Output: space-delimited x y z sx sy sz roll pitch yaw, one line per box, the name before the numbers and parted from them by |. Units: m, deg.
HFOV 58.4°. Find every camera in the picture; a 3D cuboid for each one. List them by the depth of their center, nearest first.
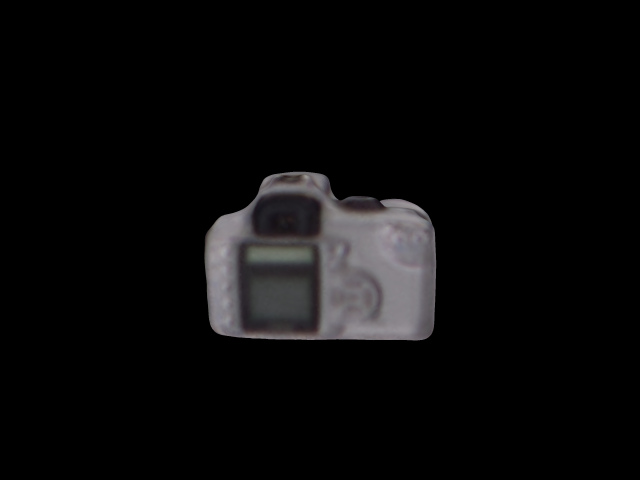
camera | 0.004 0.001 0.400 0.143 0.101 0.137 1 11 4
